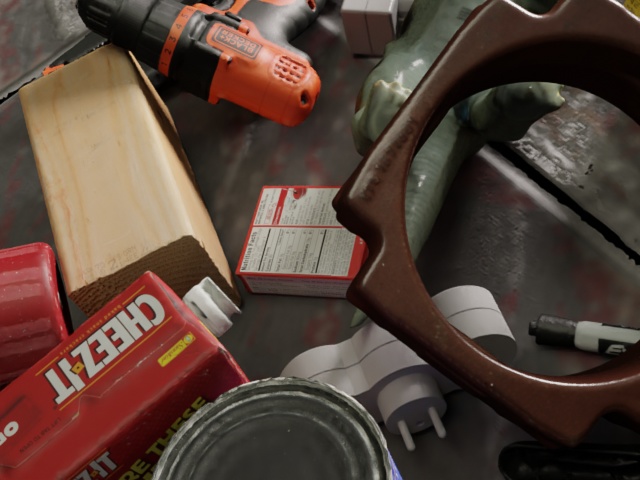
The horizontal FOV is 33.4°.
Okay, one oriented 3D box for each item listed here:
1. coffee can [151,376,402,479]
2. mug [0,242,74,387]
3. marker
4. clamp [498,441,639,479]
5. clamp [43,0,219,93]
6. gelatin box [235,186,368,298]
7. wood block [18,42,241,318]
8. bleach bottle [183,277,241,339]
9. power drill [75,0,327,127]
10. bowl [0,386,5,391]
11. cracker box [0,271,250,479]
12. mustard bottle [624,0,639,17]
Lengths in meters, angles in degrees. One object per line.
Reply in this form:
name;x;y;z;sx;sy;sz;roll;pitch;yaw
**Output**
coffee can;-0.003;0.139;0.470;0.103;0.140;0.103;-10;51;12
mug;-0.195;0.060;0.653;0.081;0.093;0.117;-13;85;-9
marker;0.179;0.059;0.608;0.121;0.020;0.020;7;59;25
clamp;0.174;0.118;0.538;0.171;0.039;0.120;-9;16;-8
clamp;-0.121;-0.150;0.865;0.210;0.036;0.164;-20;53;4
gelatin box;-0.005;0.001;0.714;0.089;0.030;0.073;1;57;22
wood block;-0.136;-0.033;0.749;0.090;0.090;0.206;-27;50;2
bleach bottle;-0.150;0.111;0.594;0.251;0.068;0.103;-43;56;-5
power drill;-0.065;-0.182;0.800;0.184;0.057;0.187;26;53;-1
bowl;-0.259;0.108;0.718;0.162;0.055;0.162;-10;53;14
cracker box;-0.090;0.136;0.529;0.164;0.213;0.072;-41;52;-11
mustard bottle;0.247;-0.070;0.625;0.058;0.096;0.192;-24;50;-7
